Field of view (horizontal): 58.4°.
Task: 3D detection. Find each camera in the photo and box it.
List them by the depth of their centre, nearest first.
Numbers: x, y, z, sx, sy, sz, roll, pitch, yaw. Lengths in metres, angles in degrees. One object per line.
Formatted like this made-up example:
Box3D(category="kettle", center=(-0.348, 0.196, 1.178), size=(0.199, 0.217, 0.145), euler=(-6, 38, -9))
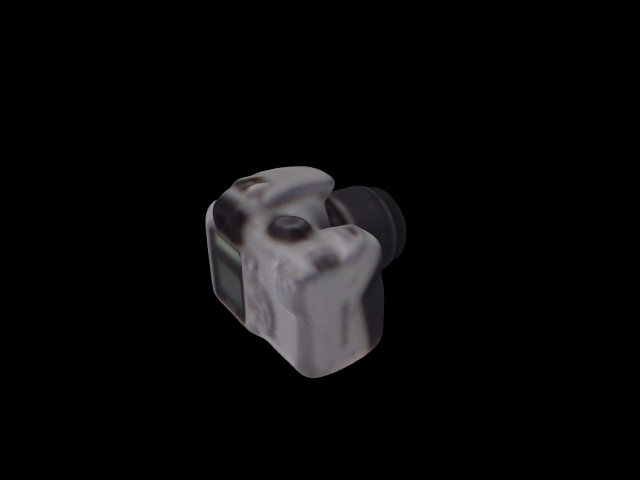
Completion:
Box3D(category="camera", center=(0.004, 0.001, 0.400), size=(0.137, 0.101, 0.142), euler=(-18, 32, -31))
